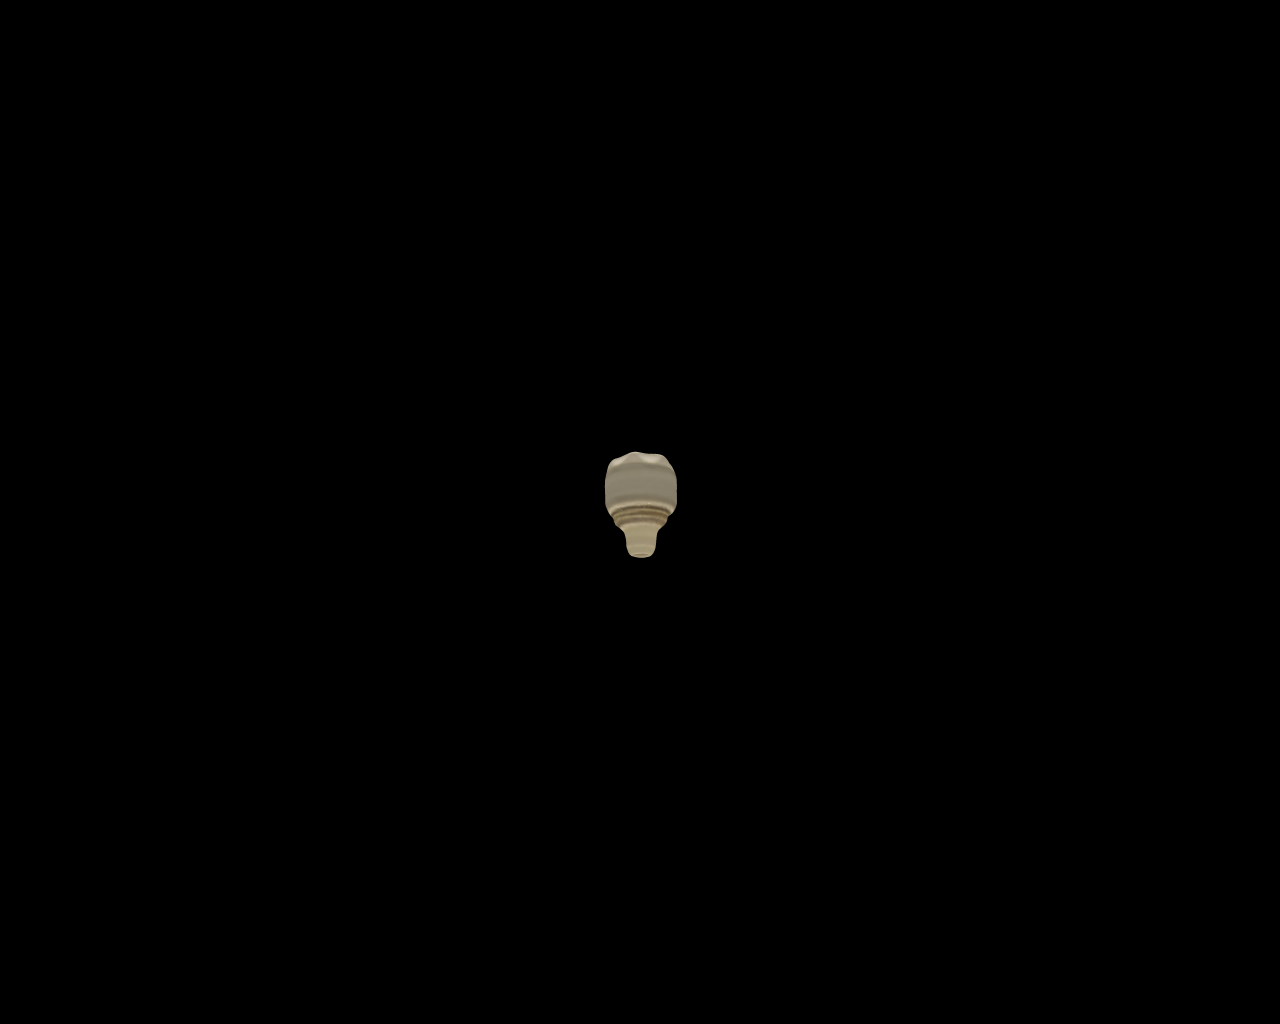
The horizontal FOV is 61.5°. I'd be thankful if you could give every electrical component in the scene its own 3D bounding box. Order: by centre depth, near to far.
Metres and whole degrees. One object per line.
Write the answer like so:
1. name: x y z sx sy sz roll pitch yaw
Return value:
1. electrical component: 0.001 -0.003 0.650 0.043 0.062 0.043 0 -16 0
